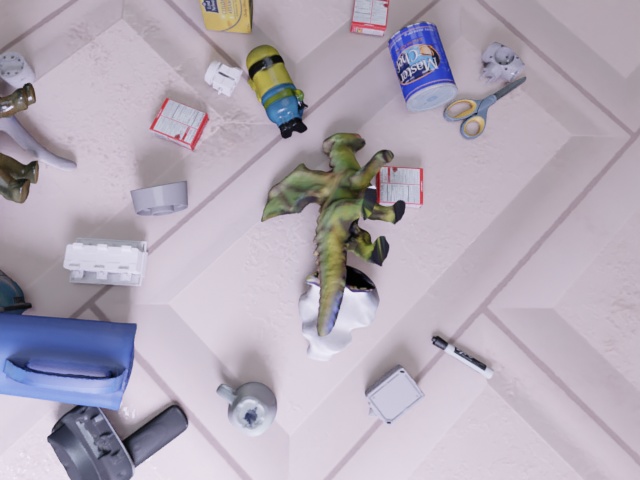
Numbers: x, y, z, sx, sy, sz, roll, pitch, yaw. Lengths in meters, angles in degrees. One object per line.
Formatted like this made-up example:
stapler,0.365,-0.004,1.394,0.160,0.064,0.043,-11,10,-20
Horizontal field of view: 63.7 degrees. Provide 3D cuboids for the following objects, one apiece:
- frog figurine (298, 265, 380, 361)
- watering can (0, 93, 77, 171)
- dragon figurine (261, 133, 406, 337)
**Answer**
frog figurine,0.030,0.128,0.897,0.137,0.125,0.157,3,112,-7
watering can,-0.617,-0.222,0.915,0.348,0.104,0.224,1,92,-13
dragon figurine,0.003,-0.045,0.900,0.243,0.120,0.418,9,58,36
